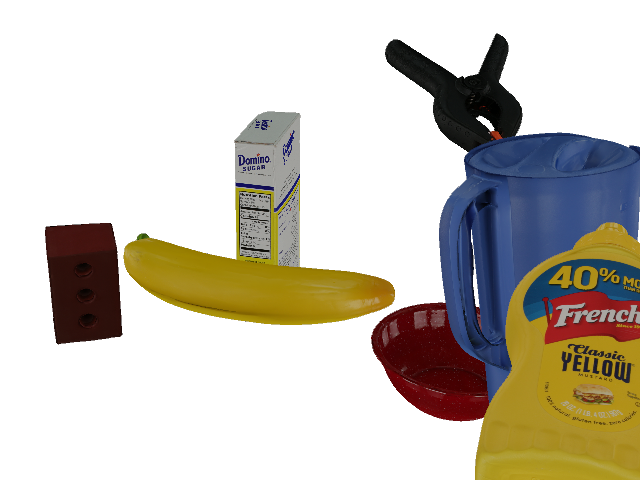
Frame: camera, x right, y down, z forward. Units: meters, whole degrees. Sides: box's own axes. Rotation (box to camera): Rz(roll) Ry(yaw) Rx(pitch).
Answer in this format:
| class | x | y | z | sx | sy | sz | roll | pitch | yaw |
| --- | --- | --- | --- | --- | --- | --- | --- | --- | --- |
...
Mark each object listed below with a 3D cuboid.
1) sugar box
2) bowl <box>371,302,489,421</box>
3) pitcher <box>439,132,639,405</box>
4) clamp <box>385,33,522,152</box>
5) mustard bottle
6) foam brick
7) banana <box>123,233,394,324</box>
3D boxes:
| class | x | y | z | sx | sy | sz | roll | pitch | yaw |
| --- | --- | --- | --- | --- | --- | --- | --- | --- | --- |
| sugar box | -0.049 | -0.025 | 1.006 | 0.048 | 0.176 | 0.093 | 4 | 24 | 12 |
| bowl | 0.127 | 0.121 | 1.002 | 0.162 | 0.055 | 0.162 | 2 | 27 | -1 |
| pitcher | 0.176 | 0.044 | 0.837 | 0.149 | 0.243 | 0.145 | -1 | 19 | 12 |
| clamp | 0.124 | -0.134 | 0.969 | 0.120 | 0.039 | 0.171 | -3 | 44 | -2 |
| mustard bottle | 0.142 | 0.057 | 0.549 | 0.096 | 0.058 | 0.191 | 8 | 42 | 14 |
| foam brick | -0.184 | 0.032 | 0.830 | 0.053 | 0.078 | 0.051 | -6 | 27 | -13 |
| banana | -0.054 | 0.023 | 0.681 | 0.198 | 0.037 | 0.069 | 13 | 34 | 24 |
